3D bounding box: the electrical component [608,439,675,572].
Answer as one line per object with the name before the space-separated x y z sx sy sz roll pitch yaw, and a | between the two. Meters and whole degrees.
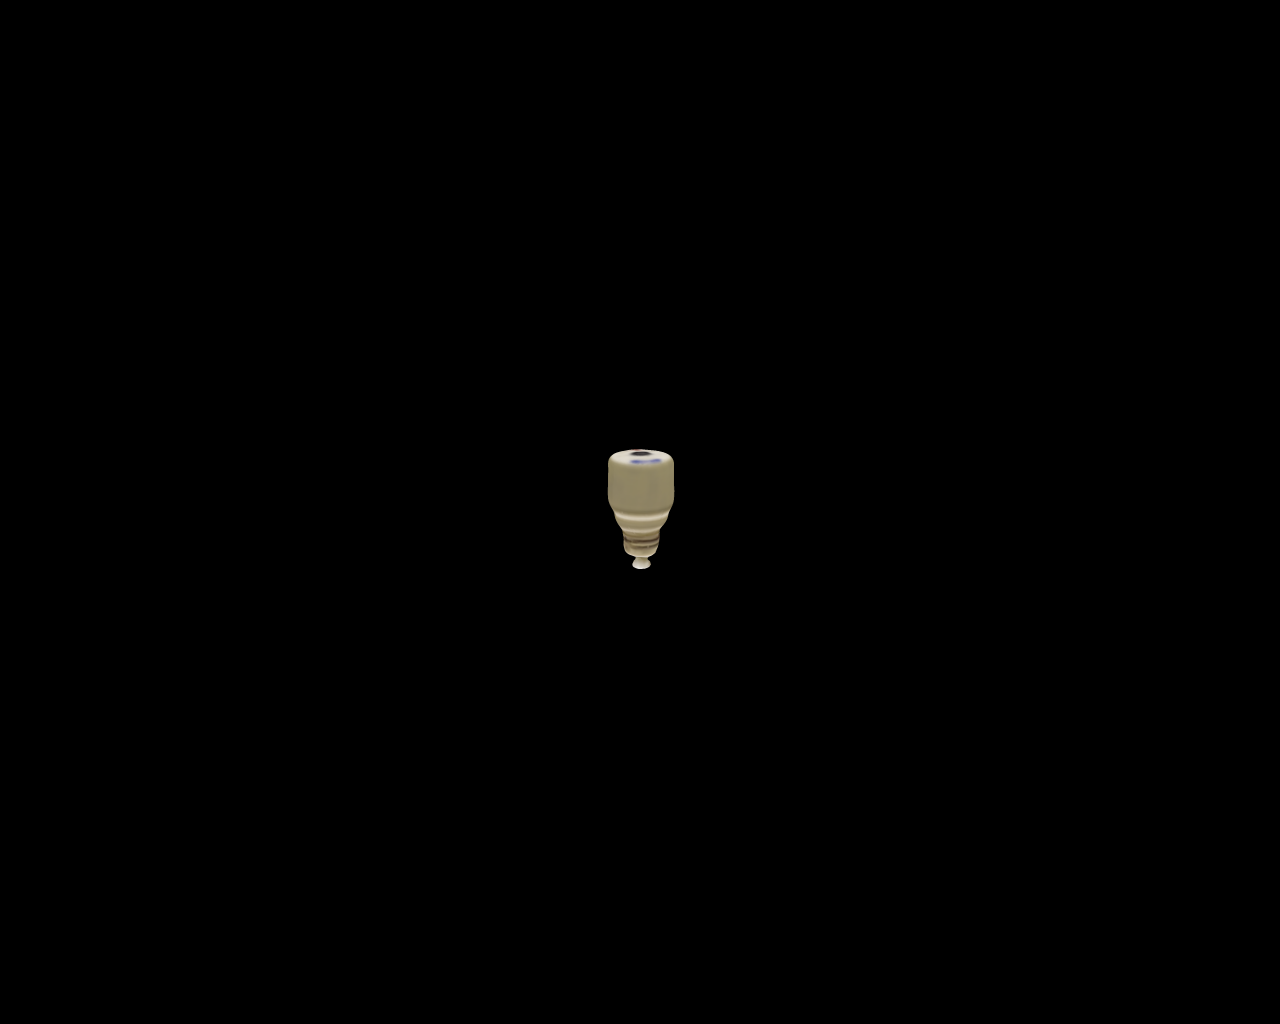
electrical component | 0.001 -0.003 0.650 0.040 0.078 0.040 0 16 0
